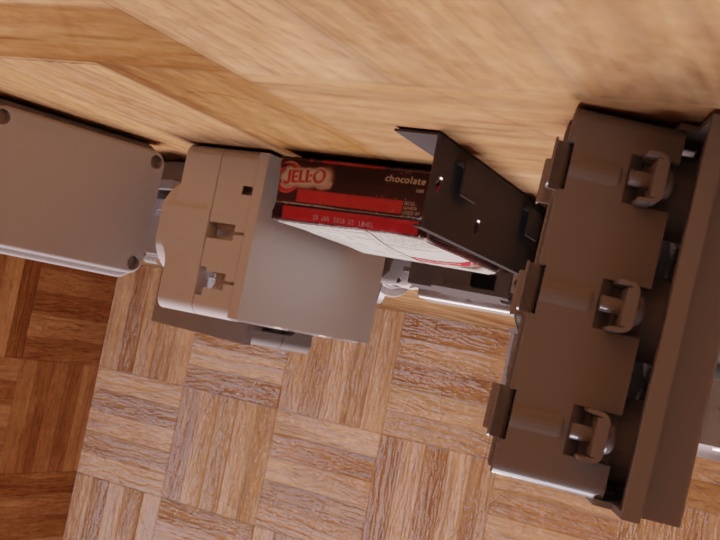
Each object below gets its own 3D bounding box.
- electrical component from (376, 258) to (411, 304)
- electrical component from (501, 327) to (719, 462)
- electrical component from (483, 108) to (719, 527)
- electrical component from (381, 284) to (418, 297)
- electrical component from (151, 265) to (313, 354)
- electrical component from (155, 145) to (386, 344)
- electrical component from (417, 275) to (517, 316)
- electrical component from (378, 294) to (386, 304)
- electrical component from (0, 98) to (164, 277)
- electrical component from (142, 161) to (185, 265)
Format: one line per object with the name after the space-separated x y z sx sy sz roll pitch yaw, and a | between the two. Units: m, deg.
0.000 0.000 0.752 0.077 0.079 0.043 13 -173 -37 | electrical component
0.200 0.089 0.727 0.186 0.060 0.105 13 175 -16 | electrical component
0.083 0.013 0.352 0.063 0.121 0.079 13 177 6 | electrical component
0.035 -0.003 0.884 0.066 0.048 0.055 13 169 -30 | electrical component
-0.091 0.001 0.831 0.060 0.105 0.186 13 176 -31 | electrical component
-0.047 -0.011 0.630 0.062 0.089 0.150 9 176 29 | electrical component
0.086 0.004 0.813 0.083 0.047 0.076 10 176 19 | electrical component
-0.020 0.000 1.043 0.074 0.052 0.138 12 176 -11 | electrical component
-0.173 -0.044 0.592 0.113 0.078 0.057 14 178 -44 | electrical component
-0.124 -0.035 0.700 0.079 0.063 0.121 14 176 -41 | electrical component
